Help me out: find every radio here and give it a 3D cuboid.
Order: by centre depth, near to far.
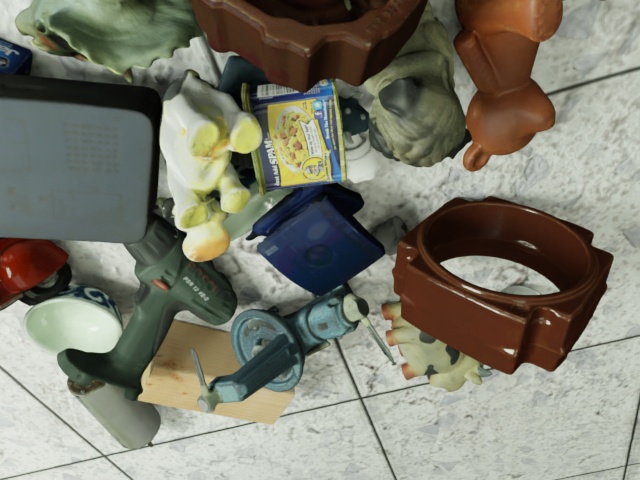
[{"bbox_3d":[-0.260,-0.072,0.474,0.230,0.073,0.131,3,119,-9],"label":"radio"}]

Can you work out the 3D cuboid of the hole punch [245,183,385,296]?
[{"bbox_3d":[-0.001,-0.002,0.616,0.142,0.092,0.115,-33,150,26],"label":"hole punch"}]

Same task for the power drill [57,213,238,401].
[{"bbox_3d":[-0.223,0.077,0.651,0.231,0.086,0.207,41,75,-42],"label":"power drill"}]

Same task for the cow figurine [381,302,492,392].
[{"bbox_3d":[0.179,0.161,0.808,0.127,0.085,0.194,-16,130,16],"label":"cow figurine"}]

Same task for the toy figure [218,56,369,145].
[{"bbox_3d":[-0.023,-0.139,0.540,0.154,0.058,0.064,17,104,-16],"label":"toy figure"}]

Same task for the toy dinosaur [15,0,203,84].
[{"bbox_3d":[-0.123,-0.282,0.377,0.192,0.131,0.404,18,121,-42],"label":"toy dinosaur"}]

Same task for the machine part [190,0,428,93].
[{"bbox_3d":[-0.005,-0.189,0.377,0.179,0.179,0.056,-2,162,-4],"label":"machine part"}]

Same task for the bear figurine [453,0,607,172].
[{"bbox_3d":[0.190,-0.154,0.504,0.120,0.132,0.195,-33,126,-20],"label":"bear figurine"}]

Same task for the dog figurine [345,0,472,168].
[{"bbox_3d":[0.060,-0.168,0.437,0.121,0.191,0.172,-29,126,18],"label":"dog figurine"}]

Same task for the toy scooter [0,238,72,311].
[{"bbox_3d":[-0.383,0.034,0.605,0.075,0.184,0.135,-7,116,42],"label":"toy scooter"}]

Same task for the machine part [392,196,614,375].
[{"bbox_3d":[0.200,0.037,0.601,0.202,0.201,0.087,25,133,34],"label":"machine part"}]

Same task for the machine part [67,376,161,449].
[{"bbox_3d":[-0.318,0.253,0.840,0.079,0.079,0.242,-13,131,6],"label":"machine part"}]

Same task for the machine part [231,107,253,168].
[{"bbox_3d":[-0.130,-0.109,0.532,0.139,0.039,0.084,15,146,19],"label":"machine part"}]

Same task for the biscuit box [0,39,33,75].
[{"bbox_3d":[-0.372,-0.172,0.475,0.202,0.063,0.059,19,126,-21],"label":"biscuit box"}]

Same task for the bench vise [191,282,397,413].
[{"bbox_3d":[-0.049,0.140,0.682,0.224,0.240,0.128,-12,102,39],"label":"bench vise"}]

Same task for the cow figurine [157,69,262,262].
[{"bbox_3d":[-0.112,-0.060,0.482,0.068,0.098,0.167,-17,142,-34],"label":"cow figurine"}]

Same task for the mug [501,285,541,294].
[{"bbox_3d":[0.273,0.132,0.790,0.110,0.081,0.107,-12,141,-10],"label":"mug"}]
